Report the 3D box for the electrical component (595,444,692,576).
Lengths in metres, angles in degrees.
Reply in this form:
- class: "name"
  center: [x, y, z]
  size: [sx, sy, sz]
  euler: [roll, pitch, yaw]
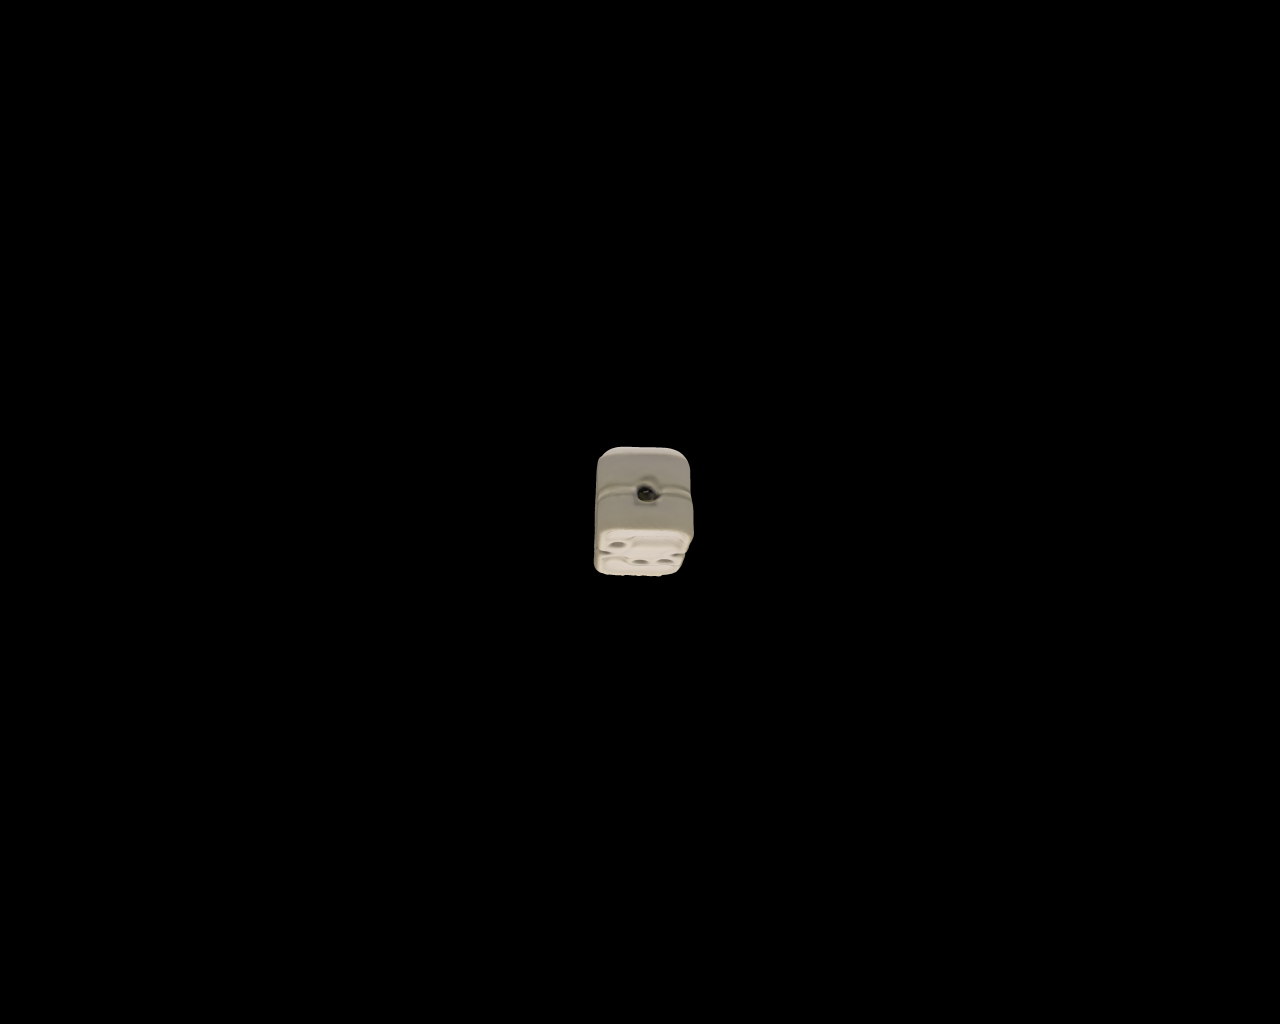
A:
- class: "electrical component"
  center: [0.001, -0.003, 0.650]
  size: [0.054, 0.059, 0.095]
  euler: [1, -19, -3]
